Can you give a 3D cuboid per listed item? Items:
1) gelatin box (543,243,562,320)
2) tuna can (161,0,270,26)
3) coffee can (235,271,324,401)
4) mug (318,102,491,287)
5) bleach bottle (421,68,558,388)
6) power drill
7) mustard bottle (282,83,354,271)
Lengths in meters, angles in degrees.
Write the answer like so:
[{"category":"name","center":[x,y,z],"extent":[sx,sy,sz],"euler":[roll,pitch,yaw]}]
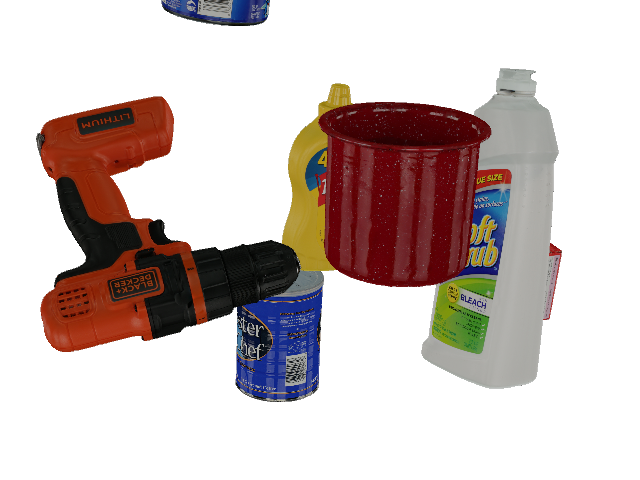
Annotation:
[{"category":"gelatin box","center":[0.229,0.035,1.183],"extent":[0.030,0.089,0.073],"euler":[-9,30,-22]},{"category":"tuna can","center":[-0.081,-0.194,0.832],"extent":[0.086,0.034,0.086],"euler":[8,23,-3]},{"category":"coffee can","center":[-0.049,0.106,1.269],"extent":[0.103,0.140,0.103],"euler":[2,19,-1]},{"category":"mug","center":[0.047,-0.030,0.598],"extent":[0.093,0.081,0.117],"euler":[8,22,14]},{"category":"bleach bottle","center":[0.141,-0.013,0.868],"extent":[0.067,0.251,0.103],"euler":[-5,15,-33]},{"category":"power drill","center":[-0.124,-0.018,0.785],"extent":[0.184,0.188,0.057],"euler":[-13,-33,-12]},{"category":"mustard bottle","center":[0.013,-0.066,1.103],"extent":[0.096,0.192,0.058],"euler":[-4,21,-24]}]
